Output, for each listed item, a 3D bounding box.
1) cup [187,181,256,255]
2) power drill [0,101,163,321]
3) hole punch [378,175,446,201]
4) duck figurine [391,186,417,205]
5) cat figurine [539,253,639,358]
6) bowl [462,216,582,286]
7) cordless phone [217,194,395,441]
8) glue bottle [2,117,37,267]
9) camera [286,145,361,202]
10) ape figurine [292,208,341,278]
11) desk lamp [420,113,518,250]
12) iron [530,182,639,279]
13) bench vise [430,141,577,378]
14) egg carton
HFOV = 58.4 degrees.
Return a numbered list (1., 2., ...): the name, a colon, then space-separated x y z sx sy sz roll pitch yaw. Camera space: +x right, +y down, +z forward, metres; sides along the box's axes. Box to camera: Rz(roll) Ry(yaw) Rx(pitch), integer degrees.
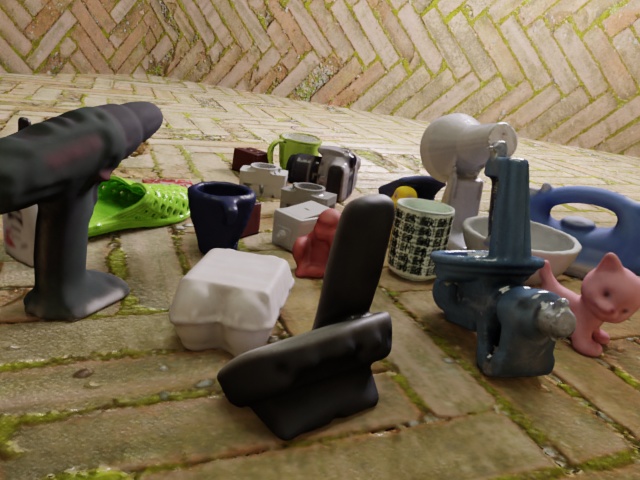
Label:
1. cup: -0.131 -0.021 0.770 0.092 0.095 0.117 -1 20 -22
2. power drill: -0.247 -0.034 0.591 0.075 0.208 0.230 14 20 19
3. hole punch: 0.168 -0.087 1.082 0.109 0.091 0.100 -1 21 -22
4. duck figurine: 0.143 -0.050 0.971 0.077 0.086 0.105 16 21 23
5. cat figurine: 0.308 0.064 0.657 0.127 0.118 0.067 20 23 33
6. bowl: 0.284 0.022 0.834 0.167 0.075 0.167 7 19 -2
7. cordless phone: -0.003 0.052 0.469 0.148 0.185 0.093 -11 26 -43
8. glue bottle: -0.347 -0.059 0.679 0.077 0.173 0.037 18 22 29
9. camera: 0.007 -0.150 1.187 0.136 0.101 0.143 11 19 12
10. ape figurine: 0.007 0.003 0.759 0.077 0.092 0.076 19 22 30
11. desk lamp: 0.250 -0.099 0.957 0.118 0.213 0.202 1 20 -19
12. iron: 0.406 -0.027 0.919 0.257 0.141 0.119 17 21 26
13. bench vise: 0.203 0.017 0.594 0.122 0.220 0.206 -5 23 -32
14. egg carton: -0.088 0.060 0.594 0.107 0.069 0.150 9 19 4
